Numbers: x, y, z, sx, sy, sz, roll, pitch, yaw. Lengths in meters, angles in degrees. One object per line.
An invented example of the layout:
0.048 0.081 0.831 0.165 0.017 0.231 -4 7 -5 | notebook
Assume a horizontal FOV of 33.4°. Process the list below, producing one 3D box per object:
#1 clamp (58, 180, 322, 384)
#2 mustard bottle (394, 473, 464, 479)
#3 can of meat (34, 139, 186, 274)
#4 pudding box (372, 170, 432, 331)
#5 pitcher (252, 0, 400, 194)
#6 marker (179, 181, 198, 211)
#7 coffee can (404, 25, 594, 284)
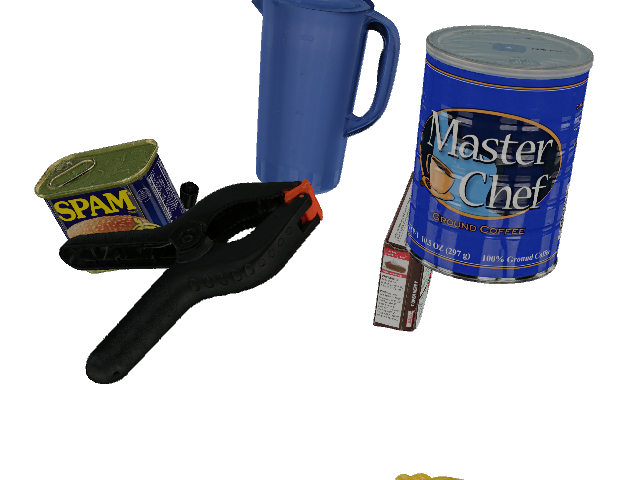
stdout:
-0.078 0.018 0.647 0.171 0.120 0.039 -21 -39 7 | clamp
0.124 0.249 0.896 0.096 0.058 0.192 -18 27 -27 | mustard bottle
-0.161 -0.025 0.848 0.102 0.084 0.057 -9 35 21 | can of meat
0.078 0.009 0.903 0.039 0.090 0.113 11 38 9 | pudding box
-0.005 -0.181 1.299 0.144 0.243 0.149 -6 28 -25 | pitcher
-0.141 -0.015 1.102 0.020 0.020 0.121 0 -42 -16 | marker
0.112 -0.057 0.685 0.103 0.140 0.103 3 24 -2 | coffee can
